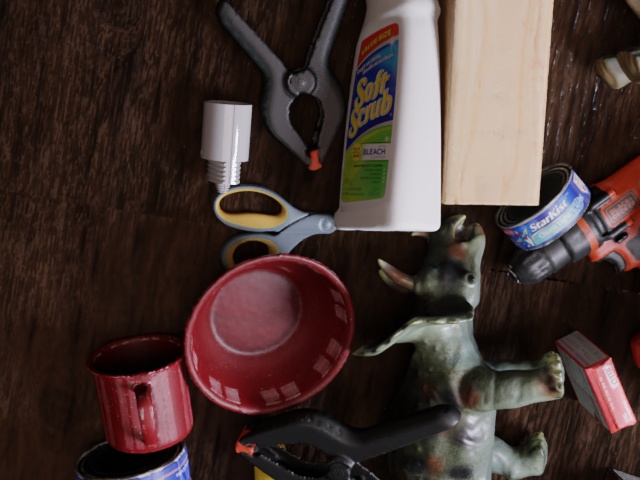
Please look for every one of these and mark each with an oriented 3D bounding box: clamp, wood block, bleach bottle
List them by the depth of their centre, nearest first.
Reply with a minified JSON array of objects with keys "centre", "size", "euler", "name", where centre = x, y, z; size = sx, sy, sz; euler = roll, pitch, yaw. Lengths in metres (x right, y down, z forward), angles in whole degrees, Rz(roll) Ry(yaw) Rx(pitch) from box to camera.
[{"centre":[0.063,-0.134,0.945],"size":[0.067,0.103,0.251],"euler":[1,90,-35],"name":"bleach bottle"},{"centre":[0.147,-0.140,0.953],"size":[0.090,0.091,0.206],"euler":[0,102,-8],"name":"wood block"},{"centre":[-0.011,-0.151,0.956],"size":[0.120,0.039,0.171],"euler":[-19,109,1],"name":"clamp"},{"centre":[0.027,0.194,0.970],"size":[0.210,0.036,0.165],"euler":[15,121,10],"name":"clamp"}]

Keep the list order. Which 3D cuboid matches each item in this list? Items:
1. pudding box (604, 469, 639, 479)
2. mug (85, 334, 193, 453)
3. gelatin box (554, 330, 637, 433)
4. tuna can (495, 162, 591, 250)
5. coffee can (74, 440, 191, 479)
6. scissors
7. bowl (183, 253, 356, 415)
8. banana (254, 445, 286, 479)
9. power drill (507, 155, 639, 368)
[{"centre":[0.349,0.275,1.070],"size":[0.113,0.090,0.039],"euler":[19,97,-11],"name":"pudding box"},{"centre":[-0.157,0.144,0.961],"size":[0.093,0.117,0.081],"euler":[-10,108,-13],"name":"mug"},{"centre":[0.265,0.135,1.028],"size":[0.030,0.089,0.073],"euler":[-26,104,-2],"name":"gelatin box"},{"centre":[0.206,-0.031,0.987],"size":[0.086,0.086,0.033],"euler":[-42,106,2],"name":"tuna can"},{"centre":[-0.164,0.263,0.990],"size":[0.102,0.103,0.140],"euler":[-10,103,-6],"name":"coffee can"},{"centre":[-0.007,0.001,1.001],"size":[0.201,0.016,0.096],"euler":[14,101,-11],"name":"scissors"},{"centre":[-0.051,0.078,0.980],"size":[0.162,0.055,0.162],"euler":[-7,114,-16],"name":"bowl"},{"centre":[-0.065,0.275,1.040],"size":[0.069,0.037,0.198],"euler":[22,98,-12],"name":"banana"},{"centre":[0.294,0.034,1.027],"size":[0.184,0.057,0.187],"euler":[-35,104,0],"name":"power drill"}]
